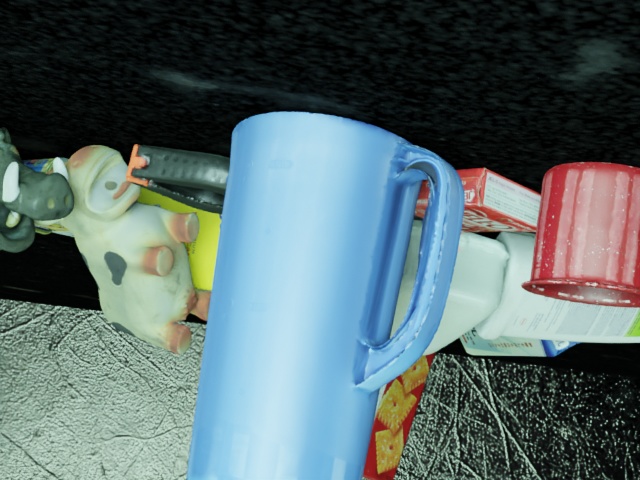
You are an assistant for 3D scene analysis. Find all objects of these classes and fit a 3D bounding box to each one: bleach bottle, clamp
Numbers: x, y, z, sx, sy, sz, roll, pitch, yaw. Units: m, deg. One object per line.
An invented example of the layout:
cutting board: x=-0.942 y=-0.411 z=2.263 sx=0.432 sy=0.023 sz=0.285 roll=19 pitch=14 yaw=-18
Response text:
bleach bottle: x=0.273 y=0.056 z=0.975 sx=0.250 sy=0.068 sz=0.103 roll=9 pitch=129 yaw=-11
clamp: x=-0.044 y=-0.036 z=0.835 sx=0.209 sy=0.036 sz=0.165 roll=17 pitch=165 yaw=-17

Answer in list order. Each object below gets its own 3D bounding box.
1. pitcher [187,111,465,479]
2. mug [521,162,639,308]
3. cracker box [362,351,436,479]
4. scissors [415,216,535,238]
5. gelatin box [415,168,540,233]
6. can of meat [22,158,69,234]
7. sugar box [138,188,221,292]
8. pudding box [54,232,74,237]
pitcher: x=-0.004 y=0.048 z=0.682 sx=0.145 sy=0.243 sz=0.149 roll=11 pitch=165 yaw=-8
mug: x=0.195 y=-0.002 z=0.696 sx=0.117 sy=0.081 sz=0.093 roll=6 pitch=171 yaw=18
cracker box: x=0.035 y=0.142 z=1.173 sx=0.164 sy=0.213 sz=0.072 roll=8 pitch=163 yaw=44
scissors: x=0.115 y=-0.021 z=0.872 sx=0.201 sy=0.016 sz=0.096 roll=9 pitch=171 yaw=-1
gelatin box: x=0.113 y=-0.027 z=0.785 sx=0.073 sy=0.030 sz=0.089 roll=0 pitch=168 yaw=43
can of meat: x=-0.245 y=-0.039 z=0.971 sx=0.084 sy=0.057 sz=0.101 roll=1 pitch=169 yaw=33
sugar box: x=-0.100 y=0.003 z=0.983 sx=0.176 sy=0.093 sz=0.048 roll=4 pitch=173 yaw=24
pudding box: x=-0.255 y=-0.027 z=1.127 sx=0.089 sy=0.039 sz=0.114 roll=15 pitch=168 yaw=-33
